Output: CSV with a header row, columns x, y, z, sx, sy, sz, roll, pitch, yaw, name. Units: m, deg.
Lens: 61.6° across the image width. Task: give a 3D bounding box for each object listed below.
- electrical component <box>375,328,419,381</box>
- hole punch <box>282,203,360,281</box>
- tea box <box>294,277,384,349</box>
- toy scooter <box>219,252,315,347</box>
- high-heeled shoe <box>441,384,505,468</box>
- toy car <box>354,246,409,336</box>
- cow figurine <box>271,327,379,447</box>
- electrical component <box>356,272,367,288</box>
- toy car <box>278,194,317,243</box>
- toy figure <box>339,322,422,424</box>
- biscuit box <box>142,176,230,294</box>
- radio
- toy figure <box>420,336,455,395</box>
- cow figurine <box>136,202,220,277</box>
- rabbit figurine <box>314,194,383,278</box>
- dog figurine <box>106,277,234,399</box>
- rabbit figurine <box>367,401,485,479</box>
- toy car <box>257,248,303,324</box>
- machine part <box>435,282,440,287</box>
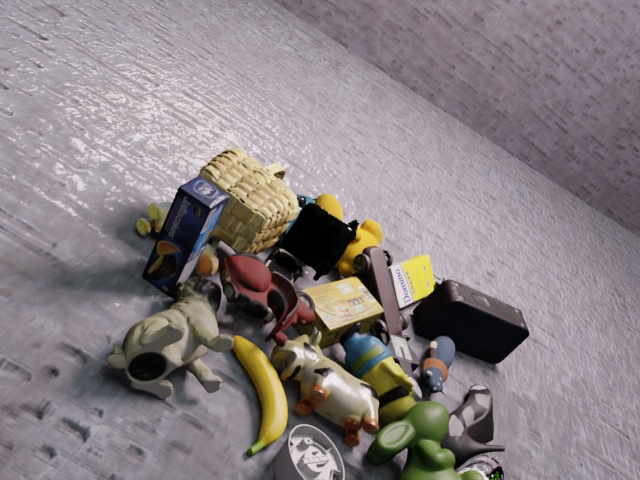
x,y,z,sx,sy,sz,roll,pitch,yaw,name
0.147,0.230,1.017,0.075,0.047,0.119,17,35,-25,electrical component
-0.002,-0.003,1.054,0.116,0.142,0.092,35,0,-2,hole punch
0.030,0.136,1.018,0.169,0.068,0.098,-8,50,-46,tea box
-0.088,0.101,0.861,0.184,0.075,0.135,34,29,-13,toy scooter
0.247,0.331,0.984,0.145,0.086,0.249,-2,9,7,high-heeled shoe
0.124,0.111,1.106,0.089,0.053,0.202,-9,84,-48,toy car
0.008,0.224,0.862,0.195,0.085,0.127,34,30,-5,cow figurine
0.118,0.078,1.209,0.078,0.045,0.102,16,19,28,electrical component
-0.068,-0.054,1.163,0.103,0.109,0.161,16,16,18,toy car
0.099,0.232,0.934,0.180,0.089,0.082,47,8,20,toy figure
-0.216,-0.005,0.853,0.063,0.202,0.059,35,33,3,biscuit box
0.333,0.180,1.179,0.229,0.131,0.073,22,35,-19,radio
0.231,0.250,1.061,0.064,0.057,0.154,33,35,8,toy figure
-0.237,-0.001,0.966,0.167,0.068,0.098,41,22,8,cow figurine
0.030,-0.013,1.156,0.162,0.122,0.173,-50,121,-35,rabbit figurine
-0.223,0.123,0.793,0.172,0.121,0.191,17,21,-31,dog figurine
0.154,0.331,0.823,0.159,0.121,0.170,7,51,-4,rabbit figurine
-0.089,0.081,0.998,0.073,0.056,0.202,38,32,-6,toy car
0.322,0.157,1.275,0.139,0.039,0.084,26,57,-22,machine part
